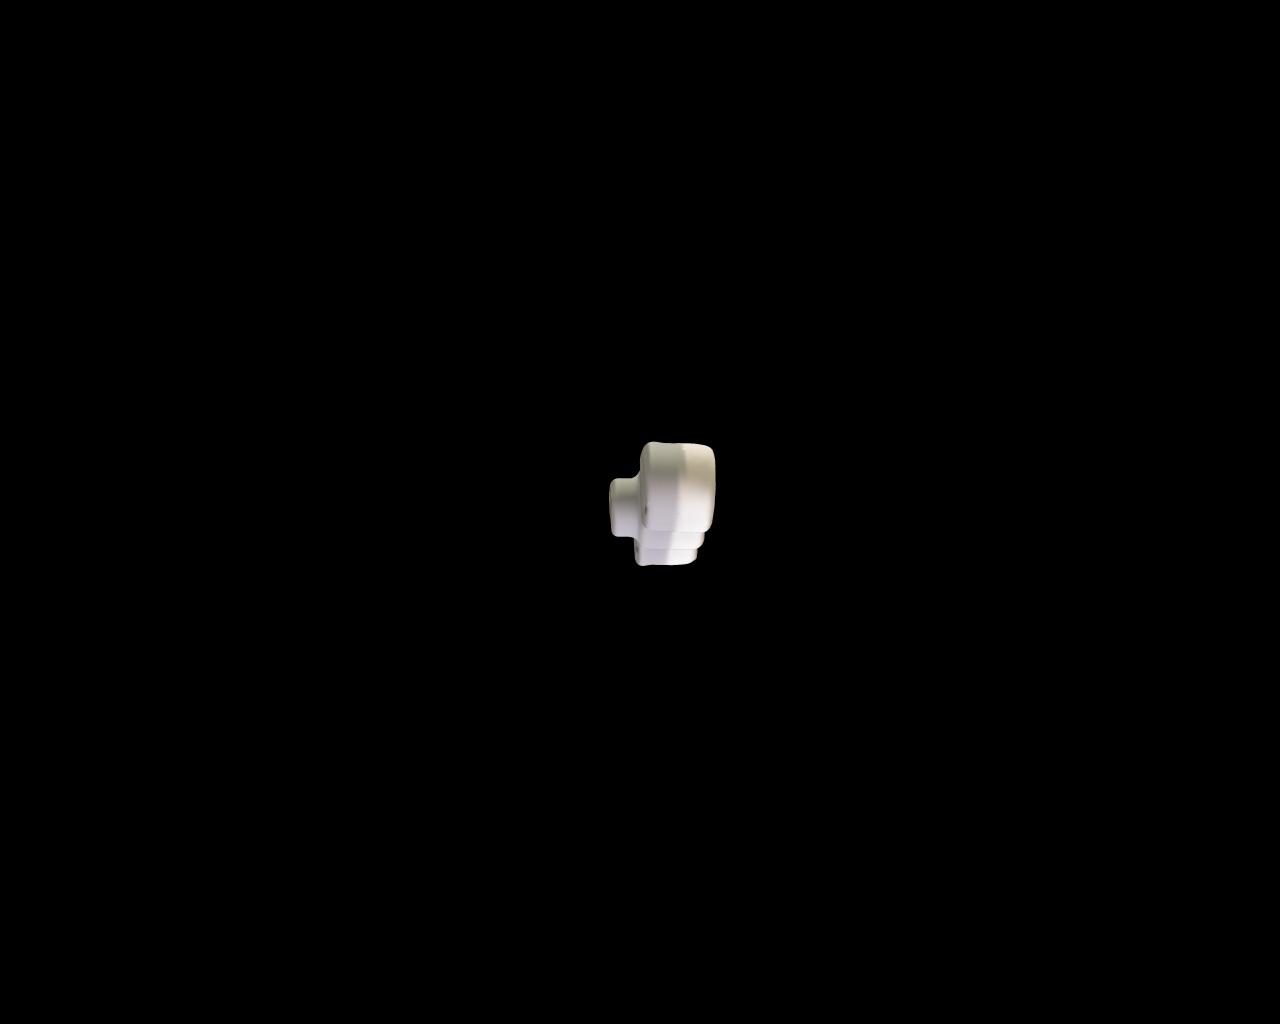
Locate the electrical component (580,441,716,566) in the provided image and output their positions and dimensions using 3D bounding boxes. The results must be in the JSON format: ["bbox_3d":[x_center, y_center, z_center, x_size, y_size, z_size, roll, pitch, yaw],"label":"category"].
[{"bbox_3d":[0.001,-0.003,0.650,0.074,0.052,0.138,1,-15,-3],"label":"electrical component"}]
